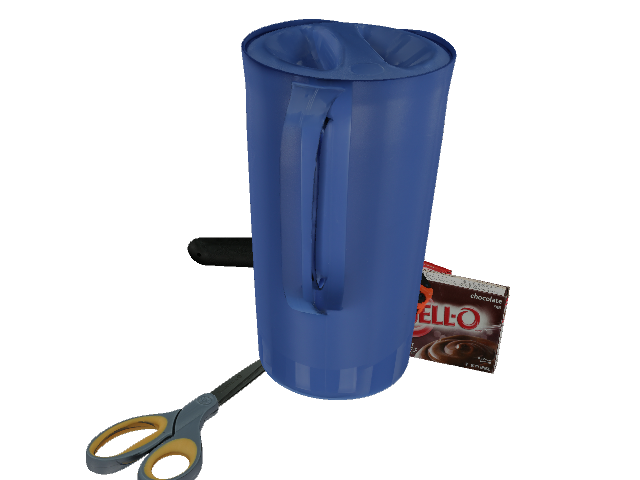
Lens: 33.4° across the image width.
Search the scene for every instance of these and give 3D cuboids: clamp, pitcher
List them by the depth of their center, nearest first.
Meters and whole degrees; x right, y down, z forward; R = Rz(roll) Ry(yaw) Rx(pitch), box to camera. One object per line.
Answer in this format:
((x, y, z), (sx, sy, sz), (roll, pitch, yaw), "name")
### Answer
((0.010, -0.014, 0.704), (0.149, 0.243, 0.145), (-13, 30, -28), "pitcher")
((-0.002, 0.009, 0.940), (0.210, 0.164, 0.036), (35, -38, 8), "clamp")

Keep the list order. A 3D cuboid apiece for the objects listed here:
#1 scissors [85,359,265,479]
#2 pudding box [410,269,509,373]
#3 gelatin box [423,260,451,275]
((-0.086, 0.143, 0.841), (0.201, 0.016, 0.096), (-20, 35, -34), "scissors")
((0.137, 0.083, 1.127), (0.113, 0.090, 0.039), (10, 22, 11), "pudding box")
((0.127, 0.069, 1.341), (0.073, 0.089, 0.030), (22, 36, 40), "gelatin box")
